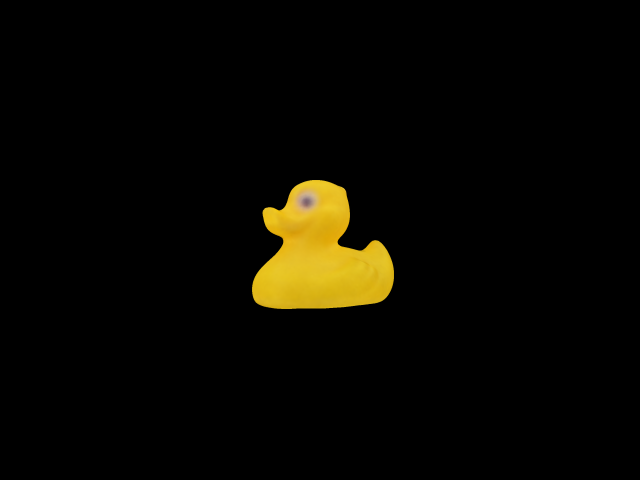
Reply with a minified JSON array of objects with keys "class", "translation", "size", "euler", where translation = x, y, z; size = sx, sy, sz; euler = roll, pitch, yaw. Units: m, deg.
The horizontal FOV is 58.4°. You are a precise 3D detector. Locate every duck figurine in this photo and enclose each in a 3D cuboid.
[{"class":"duck figurine","translation":[0.004,0.001,0.400],"size":[0.105,0.086,0.077],"euler":[0,0,-28]}]
